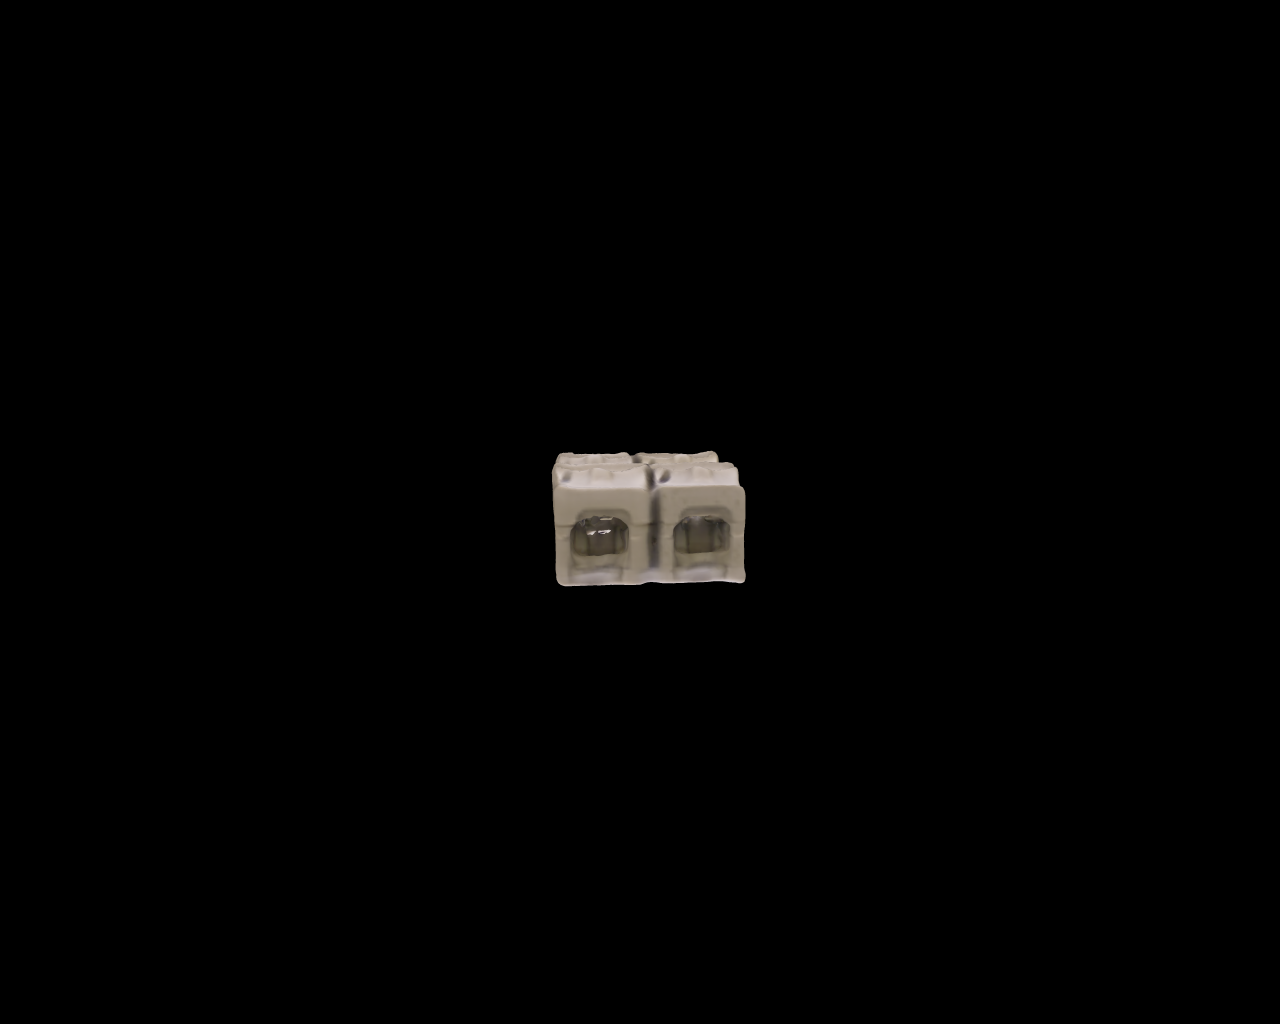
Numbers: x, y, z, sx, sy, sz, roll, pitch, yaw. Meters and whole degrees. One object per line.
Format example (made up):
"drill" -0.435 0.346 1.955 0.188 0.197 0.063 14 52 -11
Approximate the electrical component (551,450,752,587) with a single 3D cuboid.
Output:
"electrical component" 0.001 -0.003 0.650 0.105 0.060 0.186 0 7 -4
